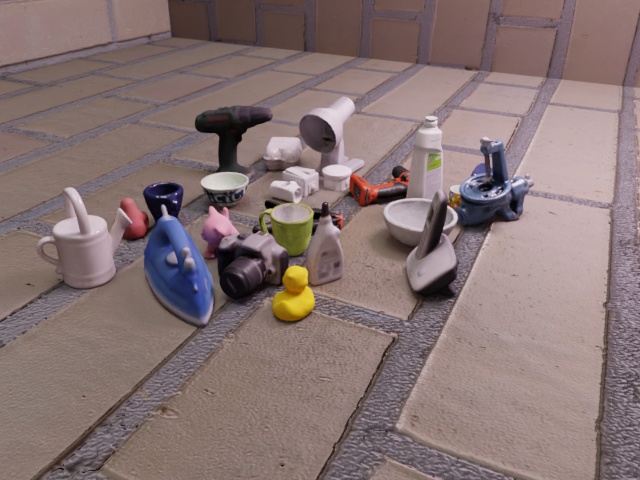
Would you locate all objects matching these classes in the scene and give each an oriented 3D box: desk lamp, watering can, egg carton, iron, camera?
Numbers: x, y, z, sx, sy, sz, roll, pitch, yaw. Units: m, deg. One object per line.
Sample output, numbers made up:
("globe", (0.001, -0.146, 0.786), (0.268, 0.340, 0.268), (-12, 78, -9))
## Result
("desk lamp", (0.037, -0.287, 1.621), (0.117, 0.214, 0.204), (17, 33, 27))
("watering can", (-0.461, -0.014, 1.124), (0.100, 0.194, 0.173), (18, 33, 28))
("egg carton", (-0.110, -0.261, 1.718), (0.107, 0.069, 0.150), (2, 29, 2))
("iron", (-0.263, 0.040, 1.087), (0.119, 0.141, 0.257), (-14, 32, -25))
("camera", (-0.150, 0.045, 1.124), (0.142, 0.101, 0.137), (14, 31, 22))

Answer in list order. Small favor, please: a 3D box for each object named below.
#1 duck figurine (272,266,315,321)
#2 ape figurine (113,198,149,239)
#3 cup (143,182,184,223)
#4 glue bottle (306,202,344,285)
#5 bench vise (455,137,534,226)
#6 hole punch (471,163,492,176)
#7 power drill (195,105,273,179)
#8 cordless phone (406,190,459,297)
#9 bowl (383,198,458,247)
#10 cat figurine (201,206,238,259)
("duck figurine", (-0.049, 0.092, 1.058), (0.077, 0.086, 0.105), (11, 30, 18))
("ape figurine", (-0.430, -0.053, 1.303), (0.078, 0.092, 0.076), (-9, 30, -18))
("cup", (-0.356, -0.073, 1.339), (0.092, 0.095, 0.117), (-19, 34, -32))
("glue bottle", (0.010, 0.004, 1.130), (0.078, 0.173, 0.037), (-14, 32, -26))
("bench vise", (0.422, -0.152, 1.382), (0.208, 0.220, 0.121), (-23, 36, -36))
("hole punch", (0.449, -0.146, 1.507), (0.100, 0.091, 0.109), (16, 32, 26))
("power drill", (-0.234, -0.276, 1.597), (0.229, 0.208, 0.076), (9, 30, 14))
("cordless phone", (0.225, 0.006, 1.122), (0.094, 0.185, 0.147), (0, 29, -3))
("bowl", (0.224, -0.030, 1.302), (0.167, 0.075, 0.167), (1, 29, 0))
("cat figurine", (-0.215, -0.023, 1.229), (0.067, 0.118, 0.128), (4, 29, 5))
